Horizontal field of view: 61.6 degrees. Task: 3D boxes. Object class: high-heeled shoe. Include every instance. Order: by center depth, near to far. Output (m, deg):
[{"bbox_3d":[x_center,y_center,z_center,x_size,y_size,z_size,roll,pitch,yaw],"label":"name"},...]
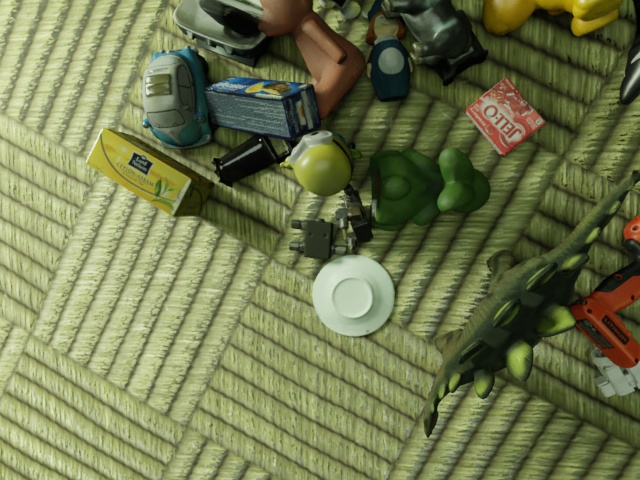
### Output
[{"bbox_3d":[0.422,-0.319,0.721,0.145,0.086,0.248,29,94,11],"label":"high-heeled shoe"}]

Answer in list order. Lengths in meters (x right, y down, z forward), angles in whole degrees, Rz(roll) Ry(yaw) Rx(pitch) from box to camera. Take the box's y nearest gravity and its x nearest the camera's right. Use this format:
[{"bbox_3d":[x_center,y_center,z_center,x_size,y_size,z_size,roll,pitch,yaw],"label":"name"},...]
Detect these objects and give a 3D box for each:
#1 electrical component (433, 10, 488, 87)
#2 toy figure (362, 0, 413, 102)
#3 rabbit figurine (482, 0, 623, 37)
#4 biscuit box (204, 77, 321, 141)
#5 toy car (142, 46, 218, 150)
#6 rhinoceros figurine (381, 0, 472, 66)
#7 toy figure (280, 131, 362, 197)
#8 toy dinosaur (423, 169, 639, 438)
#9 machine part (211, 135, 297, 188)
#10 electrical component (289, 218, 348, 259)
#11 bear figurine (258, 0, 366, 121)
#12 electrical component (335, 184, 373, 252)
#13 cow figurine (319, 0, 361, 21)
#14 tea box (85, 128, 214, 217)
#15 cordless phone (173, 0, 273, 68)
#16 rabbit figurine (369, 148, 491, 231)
[{"bbox_3d":[0.182,-0.294,0.781,0.075,0.048,0.119,-35,87,10],"label":"electrical component"},{"bbox_3d":[0.101,-0.284,0.794,0.064,0.058,0.154,-8,91,-27],"label":"toy figure"},{"bbox_3d":[0.302,-0.345,0.725,0.173,0.122,0.162,-14,99,30],"label":"rabbit figurine"},{"bbox_3d":[-0.089,-0.193,0.774,0.203,0.059,0.062,21,134,44],"label":"biscuit box"},{"bbox_3d":[-0.226,-0.224,0.835,0.109,0.103,0.161,-2,95,10],"label":"toy car"},{"bbox_3d":[0.140,-0.330,0.723,0.112,0.073,0.190,-24,92,11],"label":"rhinoceros figurine"},{"bbox_3d":[0.012,-0.110,0.759,0.089,0.180,0.082,37,101,3],"label":"toy figure"},{"bbox_3d":[0.271,0.087,0.716,0.105,0.198,0.471,33,101,4],"label":"toy dinosaur"},{"bbox_3d":[-0.106,-0.138,0.852,0.139,0.039,0.084,-32,96,9],"label":"machine part"},{"bbox_3d":[-0.002,-0.003,0.848,0.094,0.021,0.063,6,94,11],"label":"electrical component"},{"bbox_3d":[-0.031,-0.283,0.762,0.195,0.120,0.132,40,95,-22],"label":"bear figurine"},{"bbox_3d":[0.049,-0.028,0.803,0.045,0.102,0.078,-20,68,5],"label":"electrical component"},{"bbox_3d":[0.060,-0.409,0.771,0.068,0.098,0.167,41,100,12],"label":"cow figurine"},{"bbox_3d":[-0.267,-0.105,0.853,0.170,0.098,0.068,31,98,9],"label":"tea box"},{"bbox_3d":[-0.154,-0.321,0.773,0.147,0.184,0.088,24,103,8],"label":"cordless phone"},{"bbox_3d":[0.163,-0.081,0.761,0.170,0.159,0.121,-1,84,-5],"label":"rabbit figurine"}]
